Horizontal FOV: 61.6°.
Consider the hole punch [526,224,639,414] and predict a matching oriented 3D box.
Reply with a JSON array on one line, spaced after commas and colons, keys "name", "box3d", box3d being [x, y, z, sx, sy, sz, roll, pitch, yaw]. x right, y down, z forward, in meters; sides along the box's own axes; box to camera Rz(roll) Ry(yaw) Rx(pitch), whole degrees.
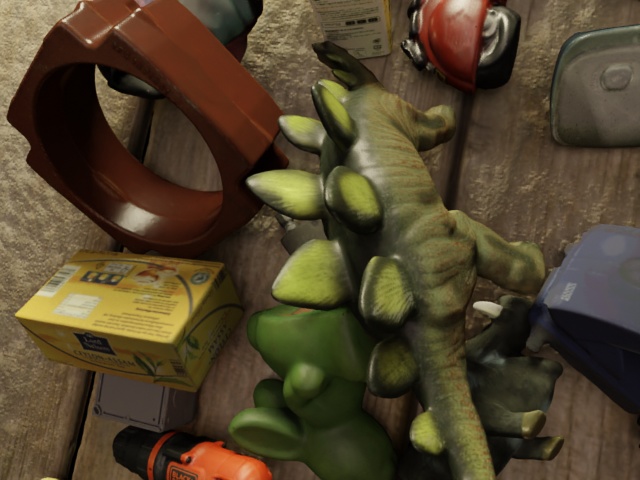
[{"name": "hole punch", "box3d": [0.234, 0.047, 0.398, 0.116, 0.092, 0.142, 39, 60, 11]}]

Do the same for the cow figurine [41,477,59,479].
[{"name": "cow figurine", "box3d": [-0.253, 0.319, 0.506, 0.167, 0.068, 0.098, 44, 114, 20]}]

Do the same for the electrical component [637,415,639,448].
[{"name": "electrical component", "box3d": [0.302, 0.161, 0.379, 0.134, 0.115, 0.058, 29, 88, 13]}]

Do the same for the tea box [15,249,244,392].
[{"name": "tea box", "box3d": [-0.168, 0.067, 0.487, 0.170, 0.068, 0.098, 6, 42, 22]}]

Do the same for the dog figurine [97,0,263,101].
[{"name": "dog figurine", "box3d": [-0.116, -0.237, 0.481, 0.192, 0.108, 0.219, 18, 122, 12]}]

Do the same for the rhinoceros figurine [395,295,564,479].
[{"name": "rhinoceros figurine", "box3d": [0.131, 0.136, 0.433, 0.112, 0.073, 0.190, 25, 83, 50]}]

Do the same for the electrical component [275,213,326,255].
[{"name": "electrical component", "box3d": [-0.001, -0.002, 0.517, 0.063, 0.021, 0.094, -38, 76, 6]}]

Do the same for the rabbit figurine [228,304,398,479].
[{"name": "rabbit figurine", "box3d": [0.003, 0.138, 0.453, 0.159, 0.121, 0.170, -14, 93, 15]}]

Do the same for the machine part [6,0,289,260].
[{"name": "machine part", "box3d": [-0.143, -0.087, 0.462, 0.201, 0.087, 0.201, 45, 133, -17]}]

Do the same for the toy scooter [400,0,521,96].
[{"name": "toy scooter", "box3d": [0.120, -0.224, 0.490, 0.135, 0.075, 0.183, 12, 86, 20]}]

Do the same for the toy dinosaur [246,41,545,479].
[{"name": "toy dinosaur", "box3d": [0.056, 0.009, 0.383, 0.105, 0.198, 0.471, -44, 53, 38]}]

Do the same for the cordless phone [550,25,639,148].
[{"name": "cordless phone", "box3d": [0.265, -0.076, 0.436, 0.147, 0.088, 0.184, 0, 87, 13]}]
